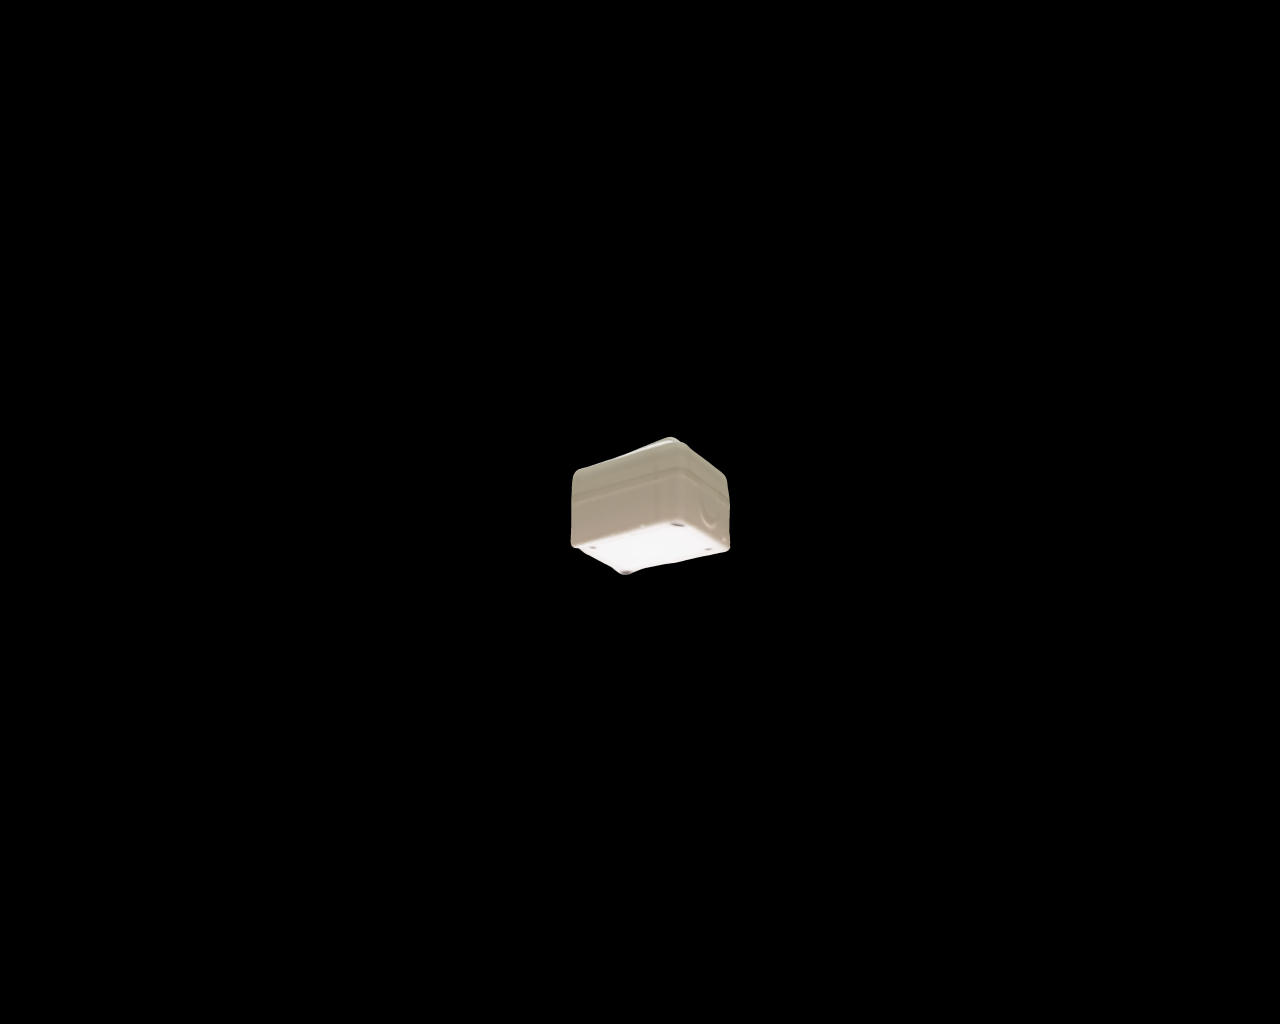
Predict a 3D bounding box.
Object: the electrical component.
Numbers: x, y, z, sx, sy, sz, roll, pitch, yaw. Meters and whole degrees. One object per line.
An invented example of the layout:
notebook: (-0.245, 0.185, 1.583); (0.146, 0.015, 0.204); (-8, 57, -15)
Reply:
electrical component: (0.001, -0.003, 0.650); (0.096, 0.061, 0.061); (-14, -27, 29)
